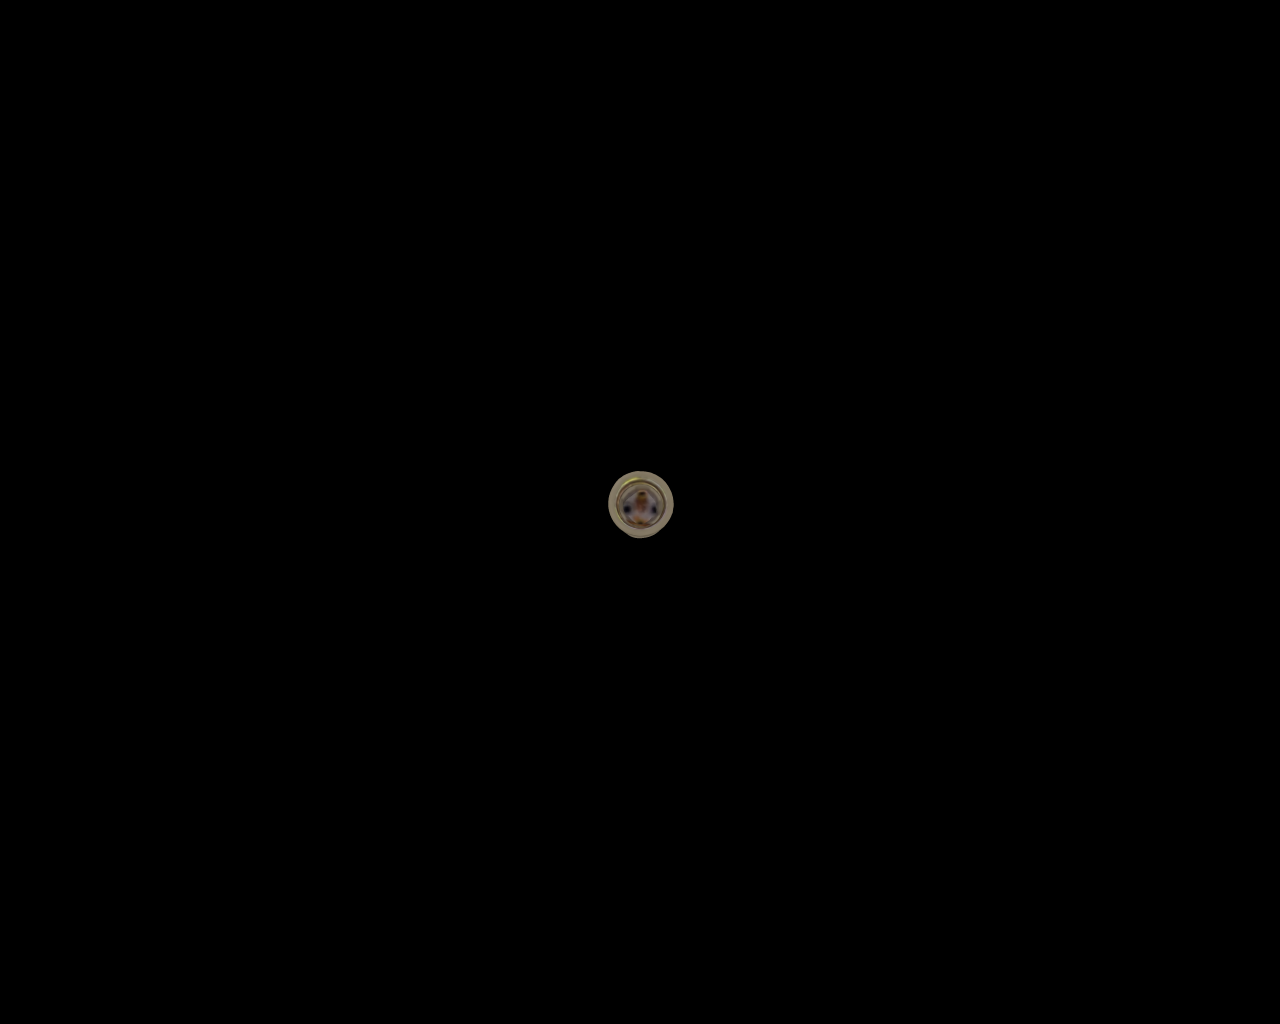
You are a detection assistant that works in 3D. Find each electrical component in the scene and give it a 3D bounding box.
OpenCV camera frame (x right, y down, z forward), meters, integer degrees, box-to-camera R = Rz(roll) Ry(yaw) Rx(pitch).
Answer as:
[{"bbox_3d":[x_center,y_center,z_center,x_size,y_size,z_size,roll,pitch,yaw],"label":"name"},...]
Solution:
[{"bbox_3d":[0.001,-0.003,0.650,0.040,0.040,0.046,0,-7,0],"label":"electrical component"}]
